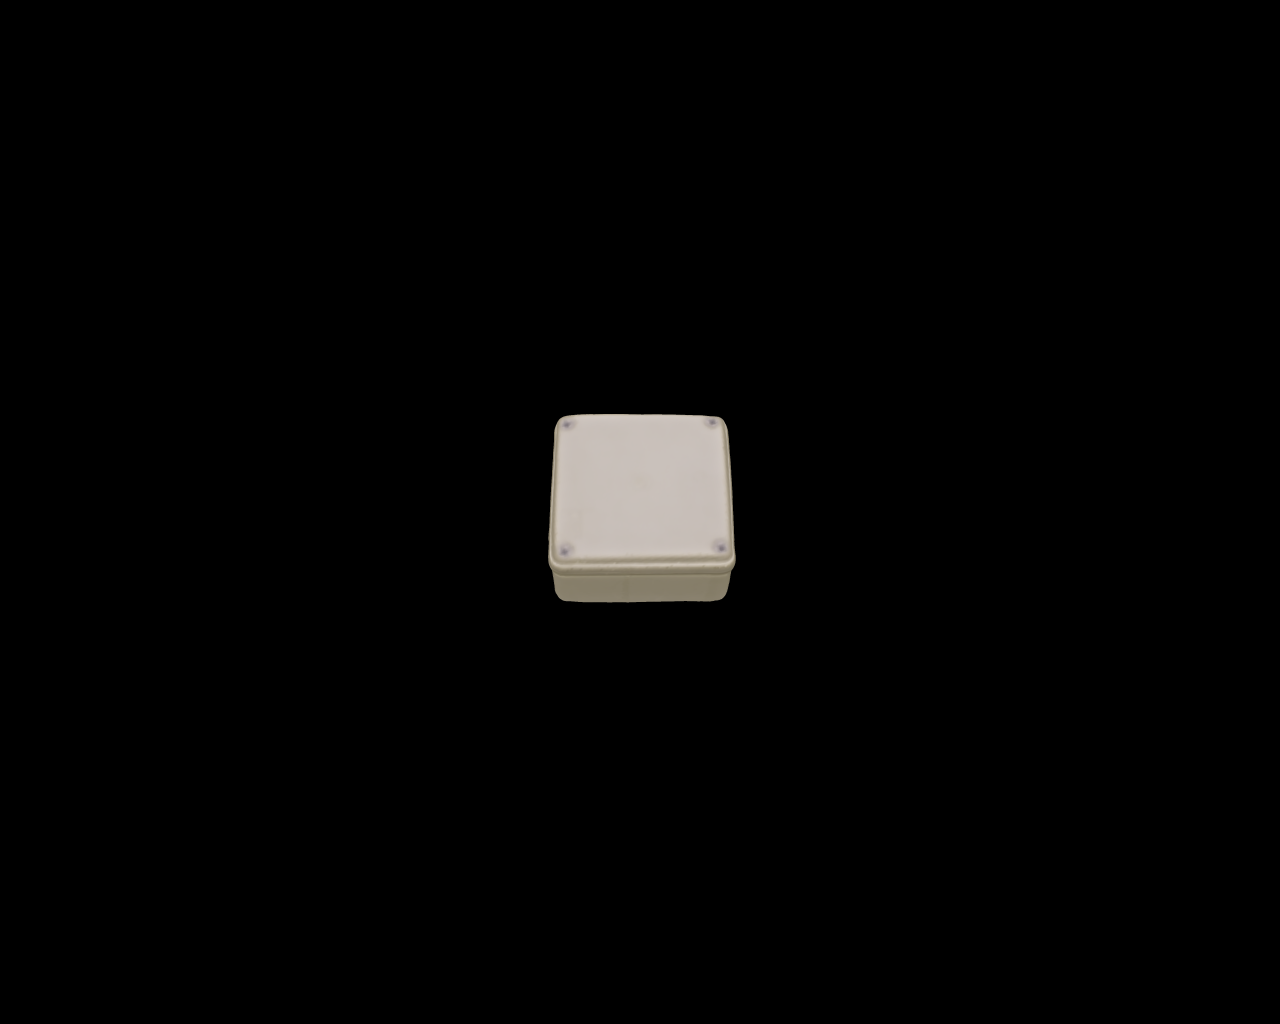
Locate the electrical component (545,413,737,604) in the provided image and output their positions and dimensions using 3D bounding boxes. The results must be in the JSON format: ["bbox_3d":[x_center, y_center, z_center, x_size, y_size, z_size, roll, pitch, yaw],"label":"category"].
[{"bbox_3d":[0.001,-0.003,0.650,0.109,0.109,0.056,0,-32,0],"label":"electrical component"}]
